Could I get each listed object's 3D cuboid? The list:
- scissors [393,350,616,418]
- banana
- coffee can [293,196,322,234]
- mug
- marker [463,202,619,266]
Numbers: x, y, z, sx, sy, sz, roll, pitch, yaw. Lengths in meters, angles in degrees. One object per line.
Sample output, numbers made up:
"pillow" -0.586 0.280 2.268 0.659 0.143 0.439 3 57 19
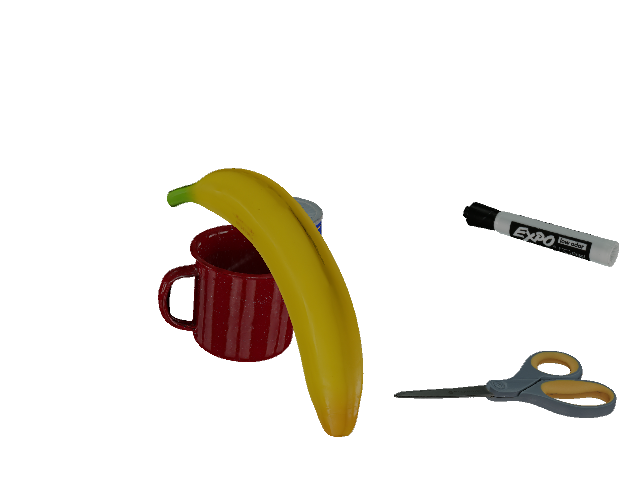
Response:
"scissors" 0.161 0.123 0.948 0.201 0.016 0.096 7 27 -5
"banana" -0.021 0.021 0.640 0.037 0.198 0.070 -5 -39 -48
"coffee can" -0.050 0.026 1.393 0.103 0.140 0.103 1 25 -1
"mug" -0.070 0.044 0.842 0.117 0.081 0.093 -5 27 -23
"marker" 0.161 -0.006 0.795 0.121 0.020 0.020 19 10 32
